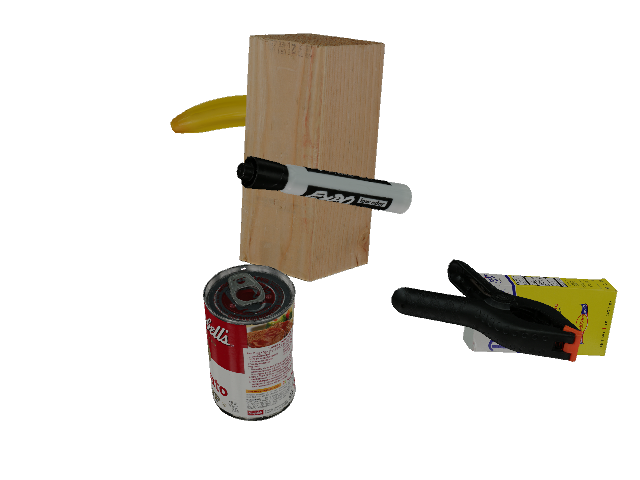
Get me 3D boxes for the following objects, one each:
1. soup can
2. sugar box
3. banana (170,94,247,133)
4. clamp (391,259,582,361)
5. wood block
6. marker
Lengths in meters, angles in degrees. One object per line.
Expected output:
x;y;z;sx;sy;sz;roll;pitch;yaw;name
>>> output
-0.052;0.078;0.813;0.068;0.102;0.068;0;36;0;soup can
0.272;0.093;1.327;0.176;0.093;0.048;1;19;-10;sugar box
-0.074;-0.142;1.238;0.198;0.037;0.069;8;41;16;banana
0.164;0.063;0.994;0.172;0.039;0.120;21;32;21;clamp
-0.009;-0.079;0.970;0.090;0.206;0.090;16;20;36;wood block
0.003;-0.033;0.638;0.120;0.020;0.020;8;-5;-35;marker
